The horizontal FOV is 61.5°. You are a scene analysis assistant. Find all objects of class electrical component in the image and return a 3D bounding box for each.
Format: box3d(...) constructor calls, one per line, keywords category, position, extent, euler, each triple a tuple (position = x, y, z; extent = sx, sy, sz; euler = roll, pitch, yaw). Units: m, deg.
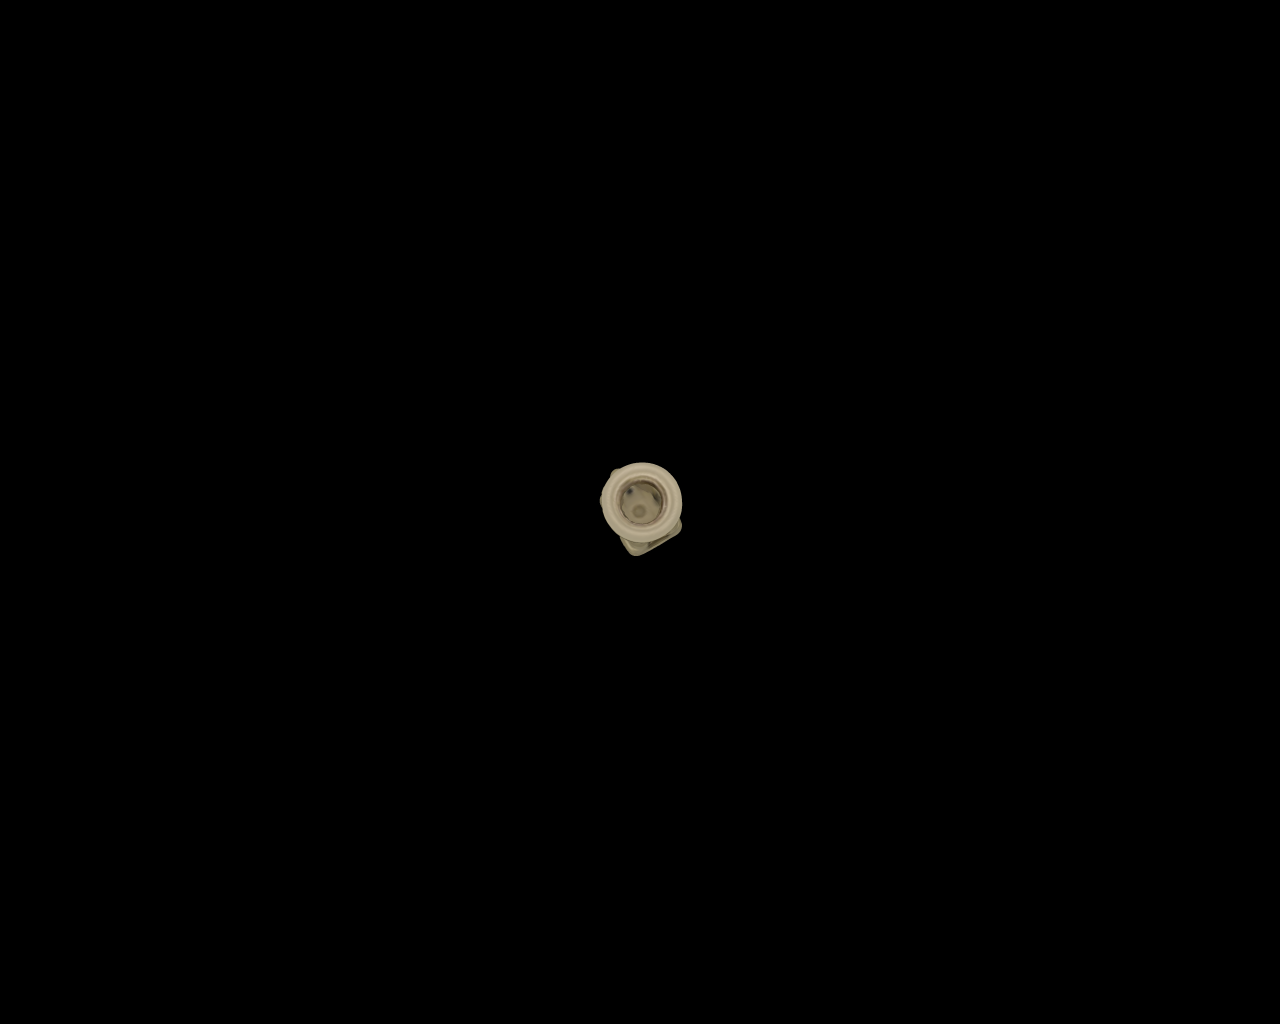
box3d(category="electrical component", position=(0.001, -0.003, 0.650), extent=(0.048, 0.066, 0.055), euler=(-31, -7, -5))
